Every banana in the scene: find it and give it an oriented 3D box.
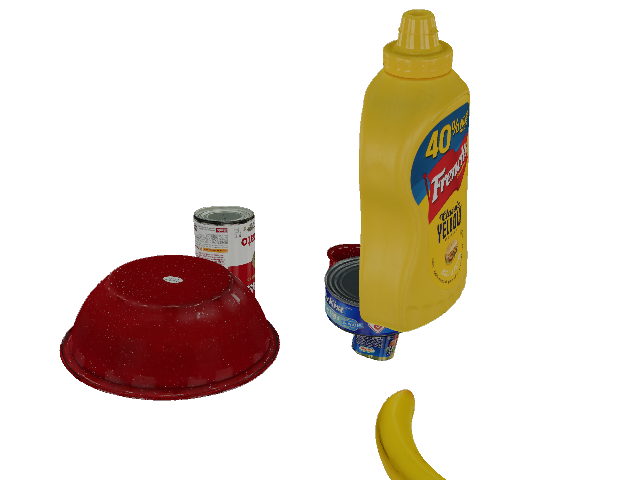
[{"bbox_3d":[0.089,0.208,1.061,0.069,0.037,0.198,10,23,-21],"label":"banana"}]

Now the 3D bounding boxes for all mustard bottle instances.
[{"bbox_3d":[0.059,-0.046,0.657,0.058,0.192,0.096,15,32,30],"label":"mustard bottle"}]

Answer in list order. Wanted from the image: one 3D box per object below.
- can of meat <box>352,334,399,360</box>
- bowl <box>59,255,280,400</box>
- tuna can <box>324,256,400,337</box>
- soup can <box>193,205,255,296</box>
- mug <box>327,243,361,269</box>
[{"bbox_3d":[0.073,0.083,1.276,0.057,0.084,0.102,12,26,7],"label":"can of meat"},{"bbox_3d":[-0.109,0.053,0.781,0.162,0.055,0.162,2,22,-1],"label":"bowl"},{"bbox_3d":[0.046,0.048,0.931,0.086,0.034,0.086,0,29,0],"label":"tuna can"},{"bbox_3d":[-0.105,0.019,1.162,0.068,0.102,0.068,1,17,0],"label":"soup can"},{"bbox_3d":[0.061,0.062,1.482,0.117,0.081,0.093,18,23,27],"label":"mug"}]
